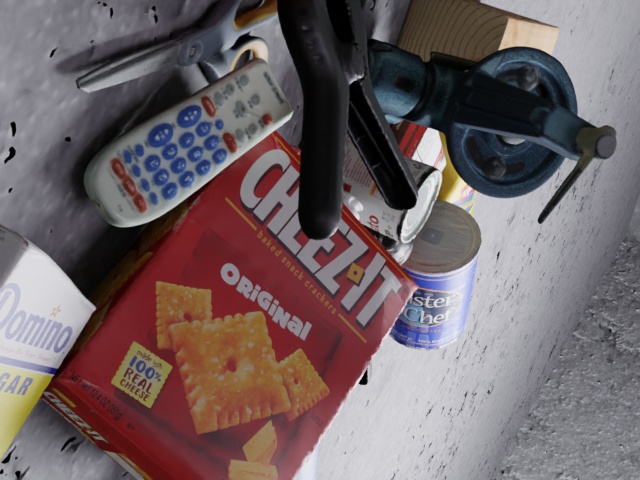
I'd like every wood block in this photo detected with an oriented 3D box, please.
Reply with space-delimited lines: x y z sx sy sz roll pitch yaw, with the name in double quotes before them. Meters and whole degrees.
"wood block" 0.152 -0.179 1.023 0.205 0.091 0.090 -18 130 -64

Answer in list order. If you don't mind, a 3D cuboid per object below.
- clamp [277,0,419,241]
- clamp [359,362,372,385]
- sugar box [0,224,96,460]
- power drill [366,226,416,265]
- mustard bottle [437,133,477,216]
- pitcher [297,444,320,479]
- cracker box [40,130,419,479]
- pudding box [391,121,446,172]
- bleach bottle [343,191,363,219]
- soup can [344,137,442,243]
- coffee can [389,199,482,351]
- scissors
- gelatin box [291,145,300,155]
"clamp" 0.014 -0.105 0.685 0.164 0.036 0.210 -2 82 -66
"clamp" 0.042 0.092 1.126 0.171 0.039 0.120 -69 161 8
"sugar box" -0.187 0.083 0.530 0.176 0.048 0.093 -58 159 -16
"power drill" 0.031 0.063 0.987 0.187 0.057 0.184 -63 177 0
"mustard bottle" 0.150 -0.075 1.183 0.096 0.058 0.192 -44 152 -48
"pitcher" -0.072 0.233 0.883 0.149 0.145 0.243 -94 -169 -61
"cracker box" -0.053 0.057 0.673 0.164 0.072 0.213 47 61 -21
"pudding box" 0.085 -0.068 1.057 0.090 0.039 0.113 -61 158 -12
"bleach bottle" -0.044 0.066 0.769 0.250 0.068 0.102 -57 163 -18
"soup can" 0.038 -0.048 0.861 0.068 0.102 0.068 -51 157 -31
"coffee can" 0.118 0.039 1.164 0.102 0.103 0.140 -52 156 -34
"scissors" -0.076 -0.102 0.642 0.201 0.016 0.096 -47 153 -41
"gelatin box" -0.047 -0.020 0.787 0.073 0.030 0.089 -44 150 -45
